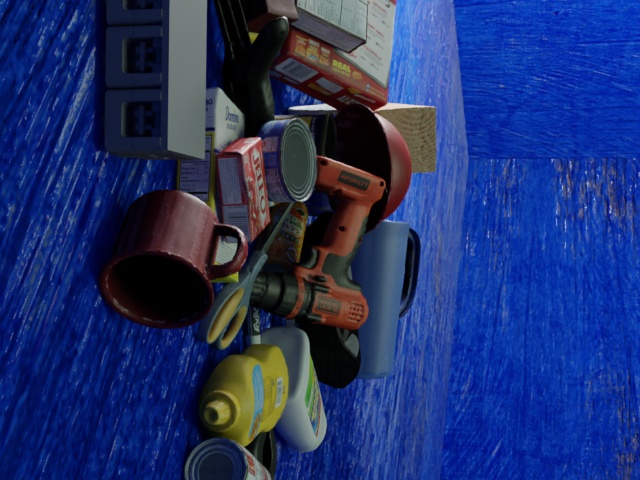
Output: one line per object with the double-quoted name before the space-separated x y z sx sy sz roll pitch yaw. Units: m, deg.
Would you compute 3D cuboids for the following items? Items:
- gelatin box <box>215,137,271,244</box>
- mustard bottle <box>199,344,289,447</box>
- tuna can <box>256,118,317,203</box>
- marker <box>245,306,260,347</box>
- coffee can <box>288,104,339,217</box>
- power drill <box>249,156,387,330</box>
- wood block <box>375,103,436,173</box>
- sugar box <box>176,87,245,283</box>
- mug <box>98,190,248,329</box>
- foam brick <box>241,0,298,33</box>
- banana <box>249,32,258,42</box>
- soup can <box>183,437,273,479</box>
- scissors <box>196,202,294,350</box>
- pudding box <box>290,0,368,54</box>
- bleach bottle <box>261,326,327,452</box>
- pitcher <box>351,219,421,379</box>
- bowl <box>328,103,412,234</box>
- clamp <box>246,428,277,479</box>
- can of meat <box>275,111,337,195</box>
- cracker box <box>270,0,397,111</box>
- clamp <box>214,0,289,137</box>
"gelatin box" -0.073 -0.049 1.028 0.073 0.030 0.089 -56 142 -70
"mustard bottle" -0.084 0.168 1.129 0.191 0.058 0.096 -7 103 -77
"tuna can" -0.035 -0.081 1.093 0.086 0.034 0.086 -1 90 -66
"marker" -0.078 0.091 1.235 0.020 0.020 0.121 -37 126 -73
"coffee can" 0.011 -0.108 1.428 0.102 0.103 0.140 -40 130 -73
"power drill" -0.008 0.001 1.218 0.184 0.057 0.187 16 89 -35
"wood block" 0.077 -0.147 1.515 0.206 0.090 0.091 -158 -116 -65
"sugar box" -0.108 -0.052 1.049 0.093 0.048 0.176 44 44 -72
"mug" -0.116 0.012 0.874 0.081 0.117 0.093 -83 159 -45
"foam brick" -0.065 -0.267 1.145 0.051 0.053 0.078 -4 80 -52
"banana" -0.069 -0.290 1.219 0.069 0.037 0.197 73 22 -53
"soup can" -0.091 0.244 1.080 0.102 0.068 0.068 64 30 -62
"scissors" -0.070 0.037 1.134 0.201 0.016 0.096 -54 161 -30
"pudding box" 0.006 -0.284 1.259 0.113 0.039 0.090 19 65 -33
"bleach bottle" -0.030 0.203 1.361 0.251 0.068 0.102 71 21 -62
"pitcher" 0.072 0.083 1.622 0.145 0.149 0.243 -13 107 -82
"bowl" 0.066 -0.089 1.318 0.162 0.055 0.162 17 -70 59
"clamp" -0.071 0.287 1.232 0.120 0.039 0.171 69 25 -59
"can of meat" -0.028 -0.105 1.300 0.057 0.084 0.102 69 25 -58
"cracker box" 0.013 -0.282 1.340 0.164 0.072 0.213 21 64 -35
"clamp" -0.071 -0.176 1.092 0.165 0.036 0.210 51 -29 47
